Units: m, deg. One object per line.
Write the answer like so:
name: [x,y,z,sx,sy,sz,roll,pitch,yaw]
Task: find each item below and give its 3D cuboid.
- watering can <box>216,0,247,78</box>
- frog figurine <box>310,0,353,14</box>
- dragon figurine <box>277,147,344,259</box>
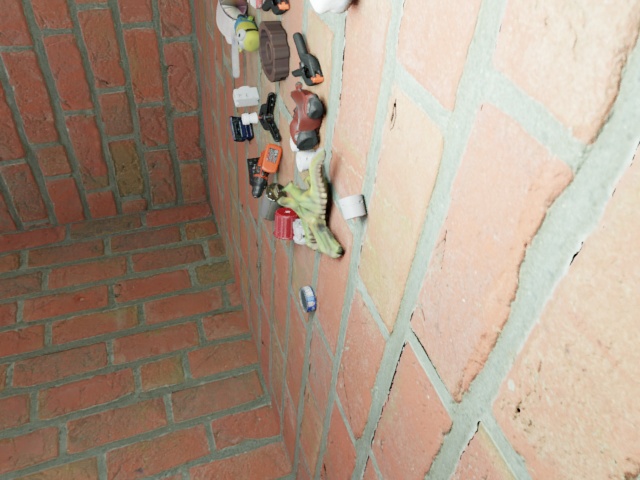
watering can: [-0.326,-0.807,1.931,0.222,0.104,0.350,141,119,-70]
frog figurine: [-0.004,-0.497,0.973,0.123,0.160,0.136,-156,58,-71]
dragon figurine: [0.004,-0.068,1.357,0.244,0.123,0.405,60,163,5]
